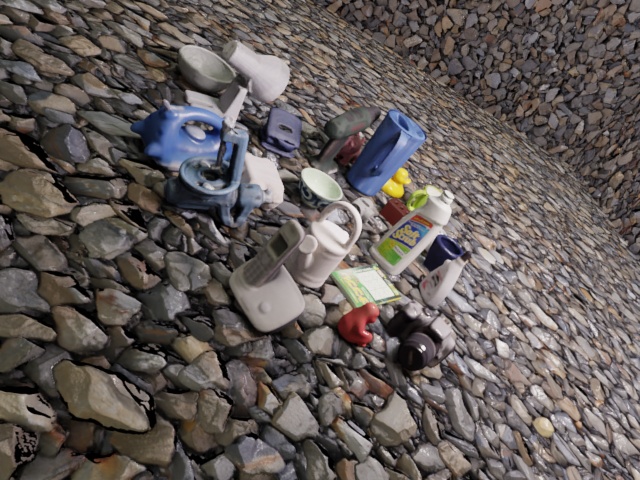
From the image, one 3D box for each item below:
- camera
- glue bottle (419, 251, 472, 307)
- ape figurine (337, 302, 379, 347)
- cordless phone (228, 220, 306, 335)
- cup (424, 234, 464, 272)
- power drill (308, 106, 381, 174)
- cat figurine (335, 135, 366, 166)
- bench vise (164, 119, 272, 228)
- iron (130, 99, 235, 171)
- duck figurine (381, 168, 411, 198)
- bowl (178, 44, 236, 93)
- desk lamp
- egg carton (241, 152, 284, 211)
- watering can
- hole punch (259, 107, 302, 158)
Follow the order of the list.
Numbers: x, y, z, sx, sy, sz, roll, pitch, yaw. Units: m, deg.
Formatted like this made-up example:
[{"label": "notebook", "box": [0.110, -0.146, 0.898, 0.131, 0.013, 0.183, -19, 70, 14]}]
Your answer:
[{"label": "camera", "box": [0.212, 0.207, 1.220, 0.143, 0.100, 0.137, 46, 31, 13]}, {"label": "glue bottle", "box": [0.315, 0.086, 1.418, 0.037, 0.173, 0.078, 19, 35, -29]}, {"label": "ape figurine", "box": [0.085, 0.163, 1.155, 0.076, 0.092, 0.078, 29, 32, -15]}, {"label": "cordless phone", "box": [-0.071, 0.066, 1.029, 0.094, 0.185, 0.147, -6, 52, -50]}, {"label": "cup", "box": [0.334, 0.041, 1.575, 0.091, 0.095, 0.118, 42, 31, 7]}, {"label": "power drill", "box": [0.064, -0.288, 1.618, 0.075, 0.208, 0.230, 45, 31, 11]}, {"label": "cat figurine", "box": [0.098, -0.287, 1.740, 0.067, 0.117, 0.128, 46, 32, 14]}, {"label": "bench vise", "box": [-0.182, -0.139, 1.151, 0.208, 0.219, 0.121, 2, 46, -45]}, {"label": "iron", "box": [-0.271, -0.235, 1.262, 0.259, 0.141, 0.118, -3, 49, -48]}, {"label": "duck figurine", "box": [0.233, -0.189, 1.783, 0.105, 0.086, 0.077, 25, 33, -21]}, {"label": "bowl", "box": [-0.319, -0.456, 1.571, 0.168, 0.074, 0.167, 27, 32, -18]}, {"label": "desk lamp", "box": [-0.209, -0.401, 1.476, 0.204, 0.213, 0.117, 7, 42, -41]}, {"label": "egg carton", "box": [-0.147, -0.139, 1.335, 0.108, 0.069, 0.150, 12, 39, -36]}, {"label": "watering can", "box": [0.012, 0.006, 1.187, 0.101, 0.194, 0.173, 36, 31, -3]}, {"label": "hole punch", "box": [-0.102, -0.293, 1.565, 0.109, 0.091, 0.101, 19, 35, -29]}]
